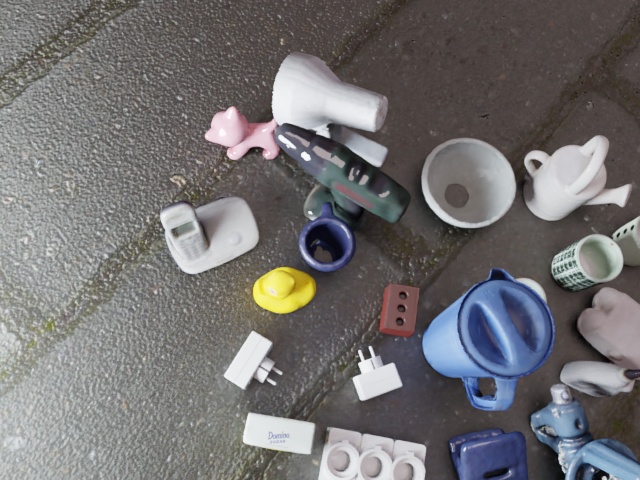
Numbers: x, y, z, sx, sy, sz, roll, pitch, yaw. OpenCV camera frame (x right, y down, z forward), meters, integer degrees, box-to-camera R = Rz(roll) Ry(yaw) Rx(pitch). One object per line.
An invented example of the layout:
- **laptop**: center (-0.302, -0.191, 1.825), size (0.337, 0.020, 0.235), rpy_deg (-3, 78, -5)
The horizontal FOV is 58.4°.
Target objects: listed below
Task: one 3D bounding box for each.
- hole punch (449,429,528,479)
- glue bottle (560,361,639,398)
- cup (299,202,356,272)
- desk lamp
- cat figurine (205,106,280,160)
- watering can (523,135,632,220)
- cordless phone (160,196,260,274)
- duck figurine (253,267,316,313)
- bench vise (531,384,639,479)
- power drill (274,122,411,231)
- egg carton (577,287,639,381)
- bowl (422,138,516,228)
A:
- **hole punch**: center (0.266, 0.347, 0.879), size (0.109, 0.091, 0.101), rpy_deg (-10, 74, -8)
- **glue bottle**: center (0.448, 0.214, 0.891), size (0.078, 0.173, 0.037), rpy_deg (25, 73, 3)
- **cup**: center (0.009, 0.003, 0.956), size (0.091, 0.095, 0.118), rpy_deg (0, 73, -5)
- **desk lamp**: center (0.025, -0.199, 0.956), size (0.203, 0.213, 0.118), rpy_deg (24, 73, 3)
- **cat figurine**: center (-0.132, -0.190, 0.990), size (0.128, 0.117, 0.067), rpy_deg (-5, 74, -6)
- **watering can**: center (0.440, -0.109, 0.976), size (0.173, 0.194, 0.101), rpy_deg (7, 73, -3)
- **cordless phone**: center (-0.174, -0.025, 0.902), size (0.148, 0.185, 0.094), rpy_deg (-27, 77, -12)
- **duck figurine**: center (-0.057, 0.076, 0.934), size (0.104, 0.086, 0.077), rpy_deg (-4, 74, -6)
- **bench vise**: center (0.395, 0.320, 0.831), size (0.121, 0.219, 0.207), rpy_deg (-37, 80, -14)
- **power drill**: center (0.027, -0.086, 0.925), size (0.229, 0.208, 0.076), rpy_deg (26, 73, 3)
- **egg carton**: center (0.513, 0.159, 0.968), size (0.150, 0.069, 0.107), rpy_deg (40, 74, 7)
- **bowl**: center (0.254, -0.092, 1.017), size (0.167, 0.074, 0.167), rpy_deg (1, 73, -4)
